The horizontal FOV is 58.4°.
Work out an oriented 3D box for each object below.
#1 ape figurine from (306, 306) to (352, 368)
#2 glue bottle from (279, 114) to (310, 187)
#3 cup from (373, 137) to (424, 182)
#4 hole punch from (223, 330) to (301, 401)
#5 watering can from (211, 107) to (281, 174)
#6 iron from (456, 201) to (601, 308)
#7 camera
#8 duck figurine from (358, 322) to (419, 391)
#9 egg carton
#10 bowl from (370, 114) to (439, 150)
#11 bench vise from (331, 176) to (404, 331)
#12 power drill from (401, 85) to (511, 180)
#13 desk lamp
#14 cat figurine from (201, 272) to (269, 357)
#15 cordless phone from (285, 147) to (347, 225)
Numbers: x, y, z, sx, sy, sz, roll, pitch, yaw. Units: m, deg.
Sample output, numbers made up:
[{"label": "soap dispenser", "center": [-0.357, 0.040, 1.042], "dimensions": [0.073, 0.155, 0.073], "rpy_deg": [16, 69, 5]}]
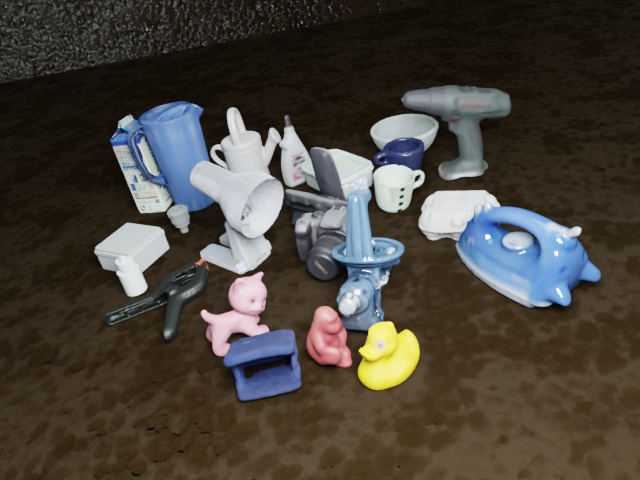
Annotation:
[{"label": "ape figurine", "center": [0.013, 0.142, 0.870], "dimensions": [0.076, 0.092, 0.078], "rpy_deg": [8, 37, 27]}, {"label": "glue bottle", "center": [-0.065, -0.217, 1.372], "dimensions": [0.078, 0.173, 0.037], "rpy_deg": [-32, 38, -28]}, {"label": "cup", "center": [0.181, -0.169, 1.292], "dimensions": [0.118, 0.095, 0.091], "rpy_deg": [-18, 33, -9]}, {"label": "hole punch", "center": [-0.088, 0.172, 0.856], "dimensions": [0.108, 0.091, 0.101], "rpy_deg": [-13, 33, -1]}, {"label": "watering can", "center": [-0.185, -0.236, 1.419], "dimensions": [0.173, 0.194, 0.100], "rpy_deg": [-19, 33, -10]}, {"label": "iron", "center": [0.319, 0.002, 0.942], "dimensions": [0.119, 0.142, 0.257], "rpy_deg": [-30, 37, -26]}, {"label": "camera", "center": [0.010, 0.004, 1.075], "dimensions": [0.142, 0.101, 0.137], "rpy_deg": [4, 36, 23]}, {"label": "duck figurine", "center": [0.097, 0.155, 0.828], "dimensions": [0.105, 0.086, 0.077], "rpy_deg": [-30, 37, -27]}, {"label": "egg carton", "center": [0.267, -0.045, 1.098], "dimensions": [0.150, 0.069, 0.107], "rpy_deg": [0, 34, 18]}, {"label": "bowl", "center": [0.211, -0.249, 1.425], "dimensions": [0.167, 0.075, 0.167], "rpy_deg": [-8, 33, 6]}, {"label": "bench vise", "center": [0.077, 0.023, 0.912], "dimensions": [0.121, 0.220, 0.207], "rpy_deg": [-9, 33, 4]}, {"label": "power drill", "center": [0.302, -0.243, 1.261], "dimensions": [0.229, 0.209, 0.075], "rpy_deg": [-10, 33, 4]}, {"label": "desk lamp", "center": [-0.162, -0.045, 1.099], "dimensions": [0.202, 0.214, 0.118], "rpy_deg": [15, 41, 35]}, {"label": "cat figurine", "center": [-0.135, 0.110, 0.941], "dimensions": [0.128, 0.118, 0.067], "rpy_deg": [-25, 35, -20]}, {"label": "cordless phone", "center": [-0.010, -0.115, 1.185], "dimensions": [0.147, 0.185, 0.094], "rpy_deg": [13, 40, 33]}]
